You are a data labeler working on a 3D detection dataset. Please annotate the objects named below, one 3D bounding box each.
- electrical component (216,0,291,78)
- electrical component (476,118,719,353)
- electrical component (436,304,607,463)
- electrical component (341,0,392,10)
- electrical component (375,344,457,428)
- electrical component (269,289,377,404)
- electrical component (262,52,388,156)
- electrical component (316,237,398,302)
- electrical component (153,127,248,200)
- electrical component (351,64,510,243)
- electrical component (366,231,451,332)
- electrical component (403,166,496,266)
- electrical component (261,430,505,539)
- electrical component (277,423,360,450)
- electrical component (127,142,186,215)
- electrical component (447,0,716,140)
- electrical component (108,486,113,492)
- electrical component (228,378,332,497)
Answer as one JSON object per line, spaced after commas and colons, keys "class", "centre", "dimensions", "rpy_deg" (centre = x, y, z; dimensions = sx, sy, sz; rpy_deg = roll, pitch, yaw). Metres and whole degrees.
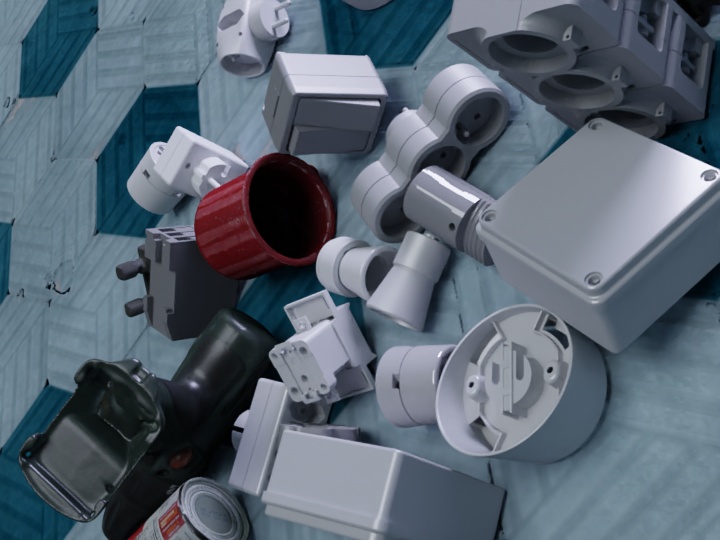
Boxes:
{"class": "electrical component", "centre": [-0.093, -0.228, 1.002], "dimensions": [0.079, 0.043, 0.077], "rpy_deg": [-13, 63, 42]}
{"class": "electrical component", "centre": [0.144, -0.023, 0.627], "dimensions": [0.109, 0.056, 0.109], "rpy_deg": [-40, 41, -11]}
{"class": "electrical component", "centre": [0.097, 0.070, 0.654], "dimensions": [0.099, 0.064, 0.099], "rpy_deg": [-21, 58, 39]}
{"class": "electrical component", "centre": [0.007, -0.275, 0.923], "dimensions": [0.099, 0.064, 0.099], "rpy_deg": [-31, 53, 51]}
{"class": "electrical component", "centre": [0.046, 0.076, 0.713], "dimensions": [0.047, 0.055, 0.055], "rpy_deg": [-10, 66, 39]}
{"class": "electrical component", "centre": [-0.028, 0.061, 0.778], "dimensions": [0.042, 0.064, 0.081], "rpy_deg": [-23, 98, 37]}
{"class": "electrical component", "centre": [-0.021, -0.129, 0.851], "dimensions": [0.061, 0.096, 0.061], "rpy_deg": [109, 149, -42]}
{"class": "electrical component", "centre": [0.000, 0.000, 0.801], "dimensions": [0.055, 0.045, 0.045], "rpy_deg": [14, 83, 48]}
{"class": "electrical component", "centre": [-0.134, -0.084, 0.962], "dimensions": [0.077, 0.066, 0.047], "rpy_deg": [40, 102, 47]}
{"class": "electrical component", "centre": [0.043, -0.093, 0.793], "dimensions": [0.138, 0.052, 0.073], "rpy_deg": [-51, 44, 16]}
{"class": "electrical component", "centre": [0.037, 0.006, 0.764], "dimensions": [0.044, 0.044, 0.065], "rpy_deg": [18, 81, 48]}
{"class": "electrical component", "centre": [0.073, -0.035, 0.740], "dimensions": [0.081, 0.043, 0.043], "rpy_deg": [35, 98, 34]}
{"class": "electrical component", "centre": [0.015, 0.143, 0.673], "dimensions": [0.109, 0.109, 0.056], "rpy_deg": [1, 70, 46]}
{"class": "electrical component", "centre": [-0.029, 0.137, 0.752], "dimensions": [0.058, 0.078, 0.057], "rpy_deg": [3, 84, 7]}
{"class": "electrical component", "centre": [-0.190, -0.086, 1.030], "dimensions": [0.047, 0.055, 0.055], "rpy_deg": [-46, 45, 26]}
{"class": "electrical component", "centre": [0.134, -0.134, 0.644], "dimensions": [0.089, 0.150, 0.061], "rpy_deg": [-3, 69, 45]}
{"class": "electrical component", "centre": [-0.218, 0.168, 0.953], "dimensions": [0.044, 0.044, 0.065], "rpy_deg": [-48, 40, 19]}
{"class": "electrical component", "centre": [-0.071, 0.126, 0.815], "dimensions": [0.076, 0.047, 0.083], "rpy_deg": [6, 77, 47]}
